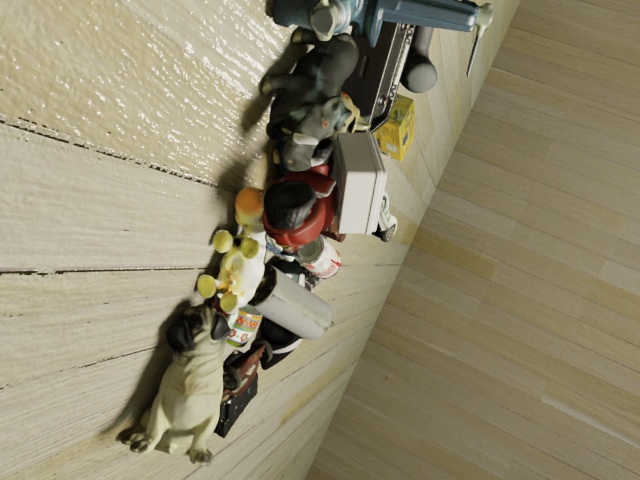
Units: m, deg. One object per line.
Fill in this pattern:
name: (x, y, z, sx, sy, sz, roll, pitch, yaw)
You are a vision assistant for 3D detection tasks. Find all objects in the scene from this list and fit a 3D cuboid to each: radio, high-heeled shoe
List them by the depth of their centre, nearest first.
radio: (0.097, -0.299, 0.901, 0.131, 0.073, 0.229, -42, 152, -57)
high-heeled shoe: (-0.084, 0.147, 0.994, 0.145, 0.086, 0.248, -2, 115, -65)

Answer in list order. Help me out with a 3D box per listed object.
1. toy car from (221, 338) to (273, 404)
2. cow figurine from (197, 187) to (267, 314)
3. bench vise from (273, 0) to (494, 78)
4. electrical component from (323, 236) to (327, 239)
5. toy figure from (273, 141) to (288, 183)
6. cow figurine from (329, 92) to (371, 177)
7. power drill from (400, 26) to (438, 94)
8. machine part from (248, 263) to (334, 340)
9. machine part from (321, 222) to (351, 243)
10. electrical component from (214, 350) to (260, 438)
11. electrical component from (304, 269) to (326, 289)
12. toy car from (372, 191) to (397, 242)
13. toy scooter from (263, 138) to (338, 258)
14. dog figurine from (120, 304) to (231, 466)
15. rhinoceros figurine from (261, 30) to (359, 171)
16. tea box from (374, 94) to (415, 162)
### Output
toy car: (-0.140, 0.214, 0.811, 0.202, 0.053, 0.089, -41, 174, 39)
cow figurine: (-0.098, 0.010, 0.733, 0.167, 0.068, 0.098, -68, 164, 10)
bench vise: (0.076, -0.269, 0.602, 0.224, 0.241, 0.128, -71, 174, -62)
electrical component: (-0.002, -0.003, 1.127, 0.094, 0.021, 0.063, -69, 165, 14)
toy figure: (-0.037, -0.097, 0.786, 0.058, 0.064, 0.154, -67, 171, -51)
cow figurine: (0.014, -0.141, 0.853, 0.127, 0.086, 0.194, -37, 147, -49)
power drill: (0.184, -0.389, 1.010, 0.232, 0.086, 0.207, -87, -171, -54)
machine part: (-0.054, 0.105, 0.892, 0.243, 0.079, 0.079, 38, 75, -46)
machine part: (0.046, -0.084, 1.002, 0.179, 0.056, 0.179, -46, 150, -37)
electrical component: (-0.162, 0.281, 0.965, 0.115, 0.058, 0.134, -48, 157, -42)
electrical component: (-0.005, 0.069, 1.158, 0.078, 0.045, 0.102, -41, 173, 9)
toy car: (0.092, -0.055, 0.965, 0.056, 0.074, 0.201, -57, 154, -11)
toy scooter: (-0.020, -0.040, 0.710, 0.135, 0.075, 0.184, 92, 17, -44)
dog figurine: (-0.177, 0.191, 0.728, 0.172, 0.121, 0.190, -26, -133, 58)
rhinoceros figurine: (-0.010, -0.173, 0.668, 0.073, 0.112, 0.190, 79, 30, -68)
tea box: (0.137, -0.235, 1.096, 0.068, 0.098, 0.169, -62, 167, -9)
